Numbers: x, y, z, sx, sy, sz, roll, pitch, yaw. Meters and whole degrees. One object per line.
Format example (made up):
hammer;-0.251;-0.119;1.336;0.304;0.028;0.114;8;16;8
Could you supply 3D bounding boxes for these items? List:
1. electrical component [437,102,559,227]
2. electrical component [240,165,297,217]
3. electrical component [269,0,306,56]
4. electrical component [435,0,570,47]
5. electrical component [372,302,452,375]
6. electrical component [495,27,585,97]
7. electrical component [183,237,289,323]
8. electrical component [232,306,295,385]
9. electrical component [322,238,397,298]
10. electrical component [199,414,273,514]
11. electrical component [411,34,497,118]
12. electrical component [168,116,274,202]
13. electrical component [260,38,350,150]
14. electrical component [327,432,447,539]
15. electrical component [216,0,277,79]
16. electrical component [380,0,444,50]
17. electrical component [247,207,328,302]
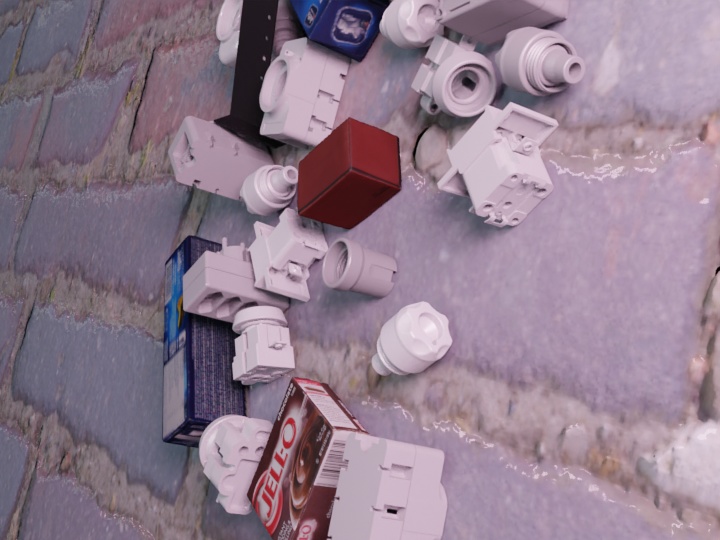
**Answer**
electrical component;0.095;-0.067;0.714;0.081;0.042;0.063;-49;42;36
electrical component;-0.080;-0.077;0.997;0.062;0.043;0.043;-27;54;49
electrical component;-0.072;-0.238;1.064;0.040;0.040;0.078;-32;50;48
electrical component;0.107;-0.199;0.737;0.096;0.061;0.061;-9;68;57
electrical component;0.032;0.053;0.755;0.062;0.043;0.043;-43;42;43
electrical component;0.121;-0.134;0.702;0.062;0.043;0.043;32;103;57
electrical component;-0.113;0.004;0.972;0.047;0.083;0.075;-43;43;41
electrical component;-0.086;0.064;0.938;0.066;0.048;0.055;-33;57;48
electrical component;0.000;0.000;0.828;0.040;0.046;0.040;-32;50;48
electrical component;-0.102;0.157;0.907;0.057;0.058;0.078;31;103;56
electrical component;0.071;-0.139;0.784;0.066;0.048;0.055;-64;25;16
electrical component;-0.137;-0.110;1.058;0.050;0.089;0.055;-58;35;25
electrical component;-0.054;-0.161;0.983;0.050;0.056;0.089;9;84;59
electrical component;0.019;0.158;0.712;0.050;0.056;0.089;-3;73;58
electrical component;-0.110;-0.254;1.112;0.054;0.059;0.095;-8;69;57
electrical component;0.039;-0.199;0.864;0.062;0.043;0.043;8;83;60
electrical component;-0.062;-0.016;0.940;0.063;0.042;0.081;-50;39;31
